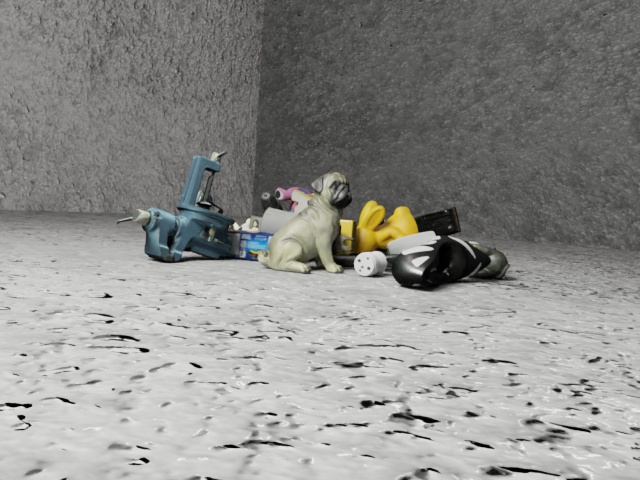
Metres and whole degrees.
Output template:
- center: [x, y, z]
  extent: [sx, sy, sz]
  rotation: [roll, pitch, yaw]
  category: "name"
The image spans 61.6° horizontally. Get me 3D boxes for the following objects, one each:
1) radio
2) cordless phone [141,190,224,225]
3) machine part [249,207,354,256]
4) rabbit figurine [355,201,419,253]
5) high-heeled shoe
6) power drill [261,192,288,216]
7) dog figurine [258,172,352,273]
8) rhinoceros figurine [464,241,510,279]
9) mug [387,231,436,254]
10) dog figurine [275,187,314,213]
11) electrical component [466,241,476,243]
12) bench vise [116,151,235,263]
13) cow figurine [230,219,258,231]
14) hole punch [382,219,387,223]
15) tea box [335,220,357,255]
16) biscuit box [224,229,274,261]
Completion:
- center: [0.271, -0.027, 1.489]
  extent: [0.230, 0.073, 0.131]
  rotation: [-16, -5, 8]
  category: "radio"
- center: [-0.337, -0.061, 1.281]
  extent: [0.184, 0.146, 0.088]
  rotation: [21, -6, 30]
  category: "cordless phone"
- center: [-0.043, -0.019, 1.192]
  extent: [0.243, 0.079, 0.079]
  rotation: [14, 6, 14]
  category: "machine part"
- center: [0.147, -0.010, 1.302]
  extent: [0.173, 0.162, 0.122]
  rotation: [-14, 19, -8]
  category: "rabbit figurine"
- center: [0.231, 0.043, 0.943]
  extent: [0.249, 0.086, 0.145]
  rotation: [-2, 9, -20]
  category: "high-heeled shoe"
- center: [-0.074, -0.057, 1.646]
  extent: [0.207, 0.086, 0.231]
  rotation: [8, -28, 6]
  category: "power drill"
- center: [-0.029, -0.037, 1.031]
  extent: [0.172, 0.190, 0.121]
  rotation: [0, 5, -30]
  category: "dog figurine"
- center: [0.336, 0.037, 1.153]
  extent: [0.112, 0.073, 0.190]
  rotation: [2, 4, -8]
  category: "rhinoceros figurine"
- center: [0.205, 0.028, 1.189]
  extent: [0.107, 0.080, 0.109]
  rotation: [-7, 9, 4]
  category: "mug"
- center: [-0.013, -0.084, 1.425]
  extent: [0.192, 0.108, 0.219]
  rotation: [17, 16, 39]
  category: "dog figurine"
- center: [0.343, 0.028, 1.422]
  extent: [0.134, 0.058, 0.115]
  rotation: [6, 2, 21]
  category: "electrical component"
- center: [-0.256, -0.068, 1.064]
  extent: [0.223, 0.240, 0.129]
  rotation: [21, -10, -34]
  category: "bench vise"
- center: [-0.184, -0.004, 1.292]
  extent: [0.168, 0.068, 0.098]
  rotation: [6, 28, 33]
  category: "cow figurine"
- center: [0.177, -0.003, 1.640]
  extent: [0.142, 0.092, 0.115]
  rotation: [4, -28, 44]
  category: "hole punch"
- center: [-0.003, -0.004, 1.258]
  extent: [0.170, 0.098, 0.068]
  rotation: [3, 3, 14]
  category: "tea box"
- center: [-0.138, 0.012, 1.151]
  extent: [0.203, 0.059, 0.063]
  rotation: [5, 4, 19]
  category: "biscuit box"
